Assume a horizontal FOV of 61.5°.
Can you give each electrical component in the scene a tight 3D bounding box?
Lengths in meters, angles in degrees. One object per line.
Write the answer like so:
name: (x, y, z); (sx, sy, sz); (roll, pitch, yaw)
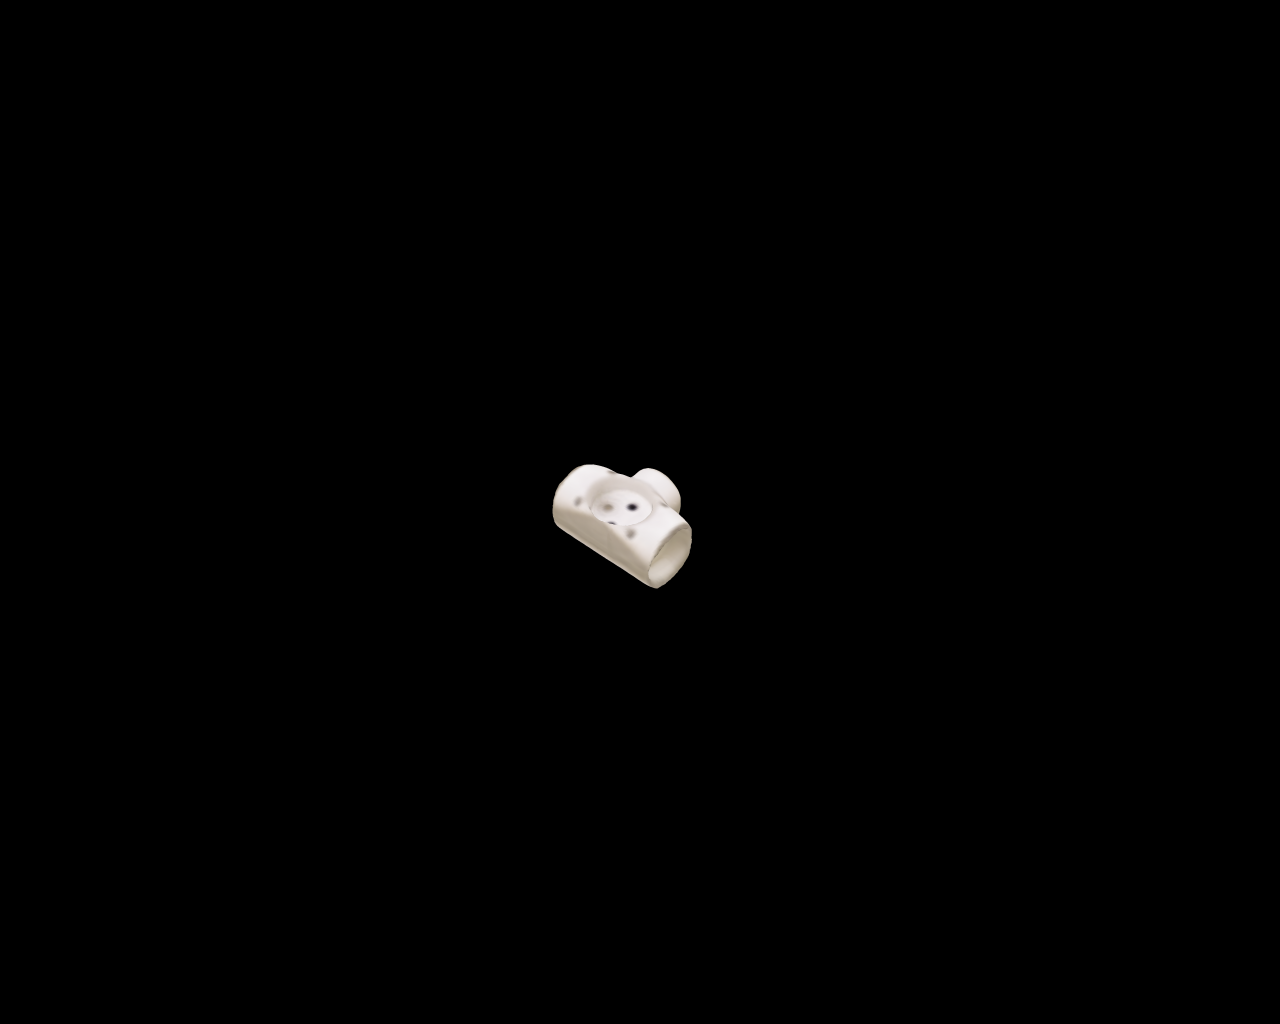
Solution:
electrical component: (0.001, -0.003, 0.650); (0.077, 0.044, 0.079); (32, 54, 27)
